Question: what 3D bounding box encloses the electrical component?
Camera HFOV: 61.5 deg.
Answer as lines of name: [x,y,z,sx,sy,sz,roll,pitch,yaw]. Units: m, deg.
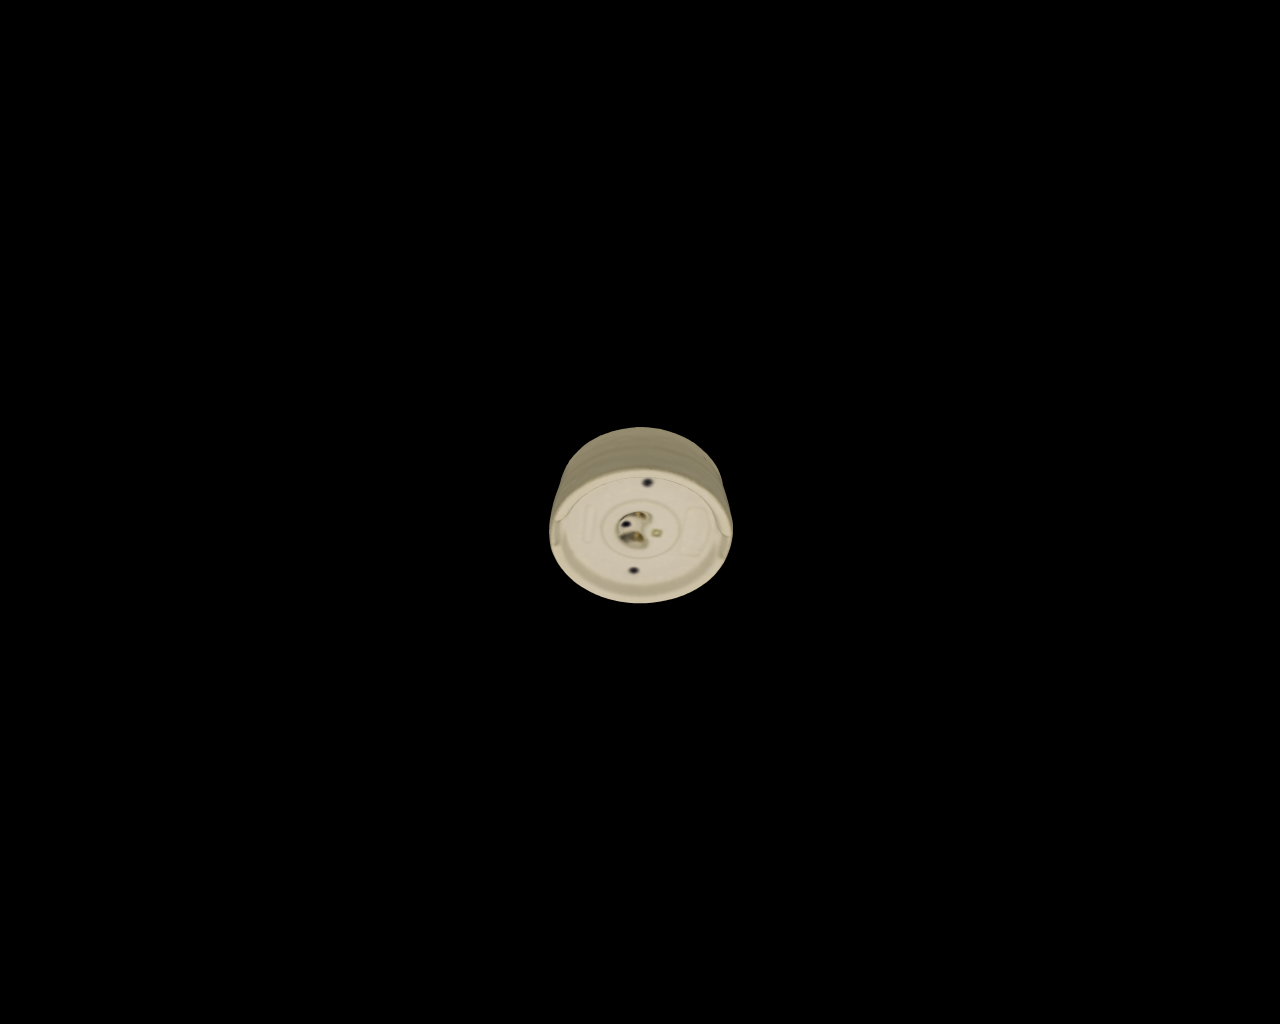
electrical component: [0.001,-0.003,0.650,0.108,0.108,0.060,0,41,0]
